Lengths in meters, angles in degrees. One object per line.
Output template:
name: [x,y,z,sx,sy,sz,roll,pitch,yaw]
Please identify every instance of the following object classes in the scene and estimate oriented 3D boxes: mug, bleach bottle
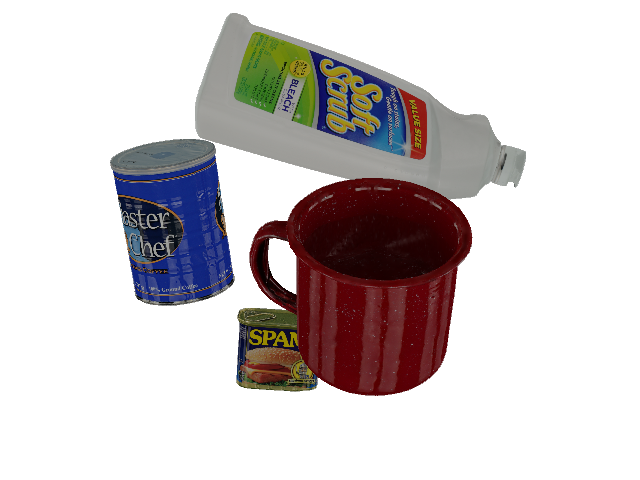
mug: [0.017,0.023,0.559,0.117,0.081,0.093,12,38,15]
bleach bottle: [0.035,-0.095,0.828,0.251,0.102,0.068,15,-24,3]

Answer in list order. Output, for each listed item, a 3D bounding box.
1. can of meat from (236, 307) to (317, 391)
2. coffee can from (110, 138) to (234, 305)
can of meat: [-0.049,0.129,1.260,0.102,0.084,0.057,4,13,-1]
coffee can: [-0.145,-0.020,1.058,0.103,0.140,0.103,-6,19,2]
